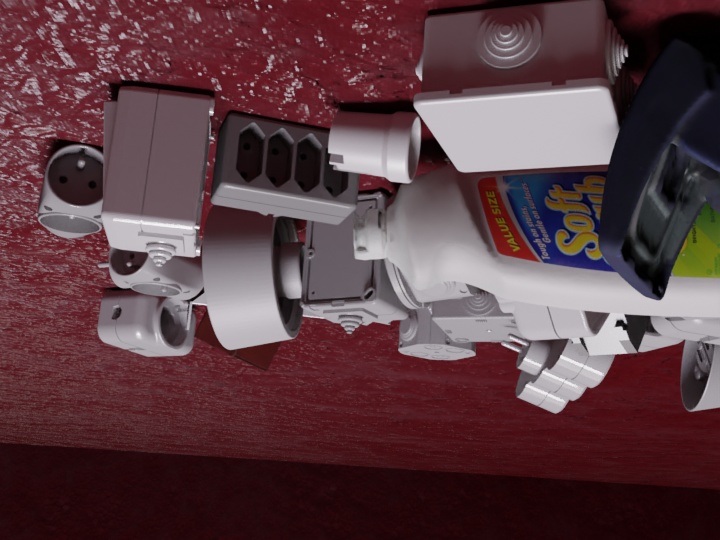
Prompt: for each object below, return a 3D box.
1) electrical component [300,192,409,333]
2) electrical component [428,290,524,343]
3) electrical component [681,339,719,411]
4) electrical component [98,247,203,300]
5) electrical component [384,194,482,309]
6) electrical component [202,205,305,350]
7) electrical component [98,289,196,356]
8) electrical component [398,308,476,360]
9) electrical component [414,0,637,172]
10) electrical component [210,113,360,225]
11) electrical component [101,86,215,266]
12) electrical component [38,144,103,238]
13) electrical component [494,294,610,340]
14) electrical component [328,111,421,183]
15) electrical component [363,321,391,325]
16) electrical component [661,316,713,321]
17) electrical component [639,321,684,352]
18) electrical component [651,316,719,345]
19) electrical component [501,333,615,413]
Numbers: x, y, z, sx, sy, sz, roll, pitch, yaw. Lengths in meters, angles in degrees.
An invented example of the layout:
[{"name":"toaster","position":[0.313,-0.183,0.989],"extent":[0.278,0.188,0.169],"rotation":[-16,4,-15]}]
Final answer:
[{"name":"electrical component","position":[0.000,0.000,0.765],"extent":[0.062,0.096,0.061],"rotation":[-5,162,28]},{"name":"electrical component","position":[0.113,0.031,0.933],"extent":[0.100,0.048,0.100],"rotation":[-2,162,18]},{"name":"electrical component","position":[0.316,0.074,0.947],"extent":[0.064,0.099,0.099],"rotation":[-1,165,-6]},{"name":"electrical component","position":[-0.182,-0.004,0.896],"extent":[0.079,0.044,0.077],"rotation":[-4,163,28]},{"name":"electrical component","position":[0.050,-0.016,0.731],"extent":[0.051,0.080,0.080],"rotation":[-9,161,24]},{"name":"electrical component","position":[-0.069,0.002,0.780],"extent":[0.060,0.108,0.108],"rotation":[-5,163,10]},{"name":"electrical component","position":[-0.212,0.054,1.093],"extent":[0.059,0.053,0.095],"rotation":[-4,162,27]},{"name":"electrical component","position":[0.075,0.054,1.025],"extent":[0.080,0.051,0.080],"rotation":[4,164,1]},{"name":"electrical component","position":[0.081,-0.087,0.520],"extent":[0.100,0.048,0.100],"rotation":[-2,163,20]},{"name":"electrical component","position":[-0.050,-0.056,0.669],"extent":[0.083,0.047,0.076],"rotation":[9,164,-16]},{"name":"electrical component","position":[-0.119,-0.049,0.618],"extent":[0.061,0.096,0.061],"rotation":[6,164,-6]},{"name":"electrical component","position":[-0.176,-0.049,0.732],"extent":[0.079,0.044,0.077],"rotation":[9,164,-18]},{"name":"electrical component","position":[0.126,-0.002,0.727],"extent":[0.059,0.095,0.054],"rotation":[-6,-157,34]},{"name":"electrical component","position":[0.009,-0.072,0.615],"extent":[0.046,0.040,0.040],"rotation":[7,165,12]},{"name":"electrical component","position":[0.006,0.018,0.930],"extent":[0.064,0.042,0.081],"rotation":[11,163,-16]},{"name":"electrical component","position":[0.253,-0.004,0.761],"extent":[0.109,0.056,0.109],"rotation":[-6,161,32]},{"name":"electrical component","position":[0.227,0.034,0.909],"extent":[0.095,0.053,0.059],"rotation":[10,164,-20]},{"name":"electrical component","position":[0.291,0.027,0.865],"extent":[0.095,0.053,0.059],"rotation":[10,163,-19]},{"name":"electrical component","position":[0.153,0.071,0.890],"extent":[0.074,0.052,0.138],"rotation":[23,157,0]}]
